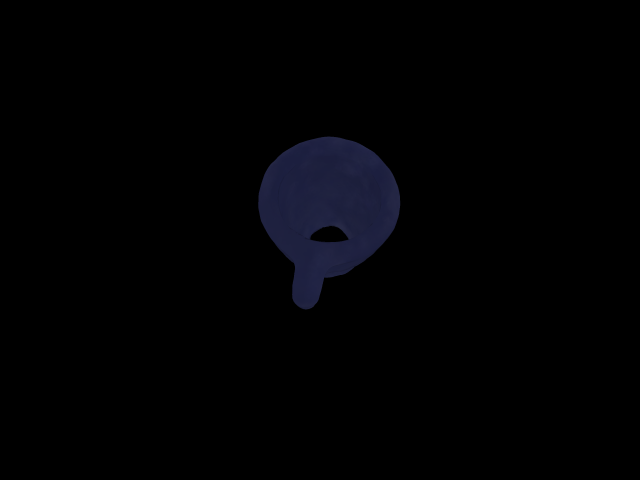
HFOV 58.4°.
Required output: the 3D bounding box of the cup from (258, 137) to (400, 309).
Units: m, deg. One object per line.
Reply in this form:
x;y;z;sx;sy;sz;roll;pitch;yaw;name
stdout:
0.004;0.001;0.400;0.091;0.095;0.118;11;66;5;cup
